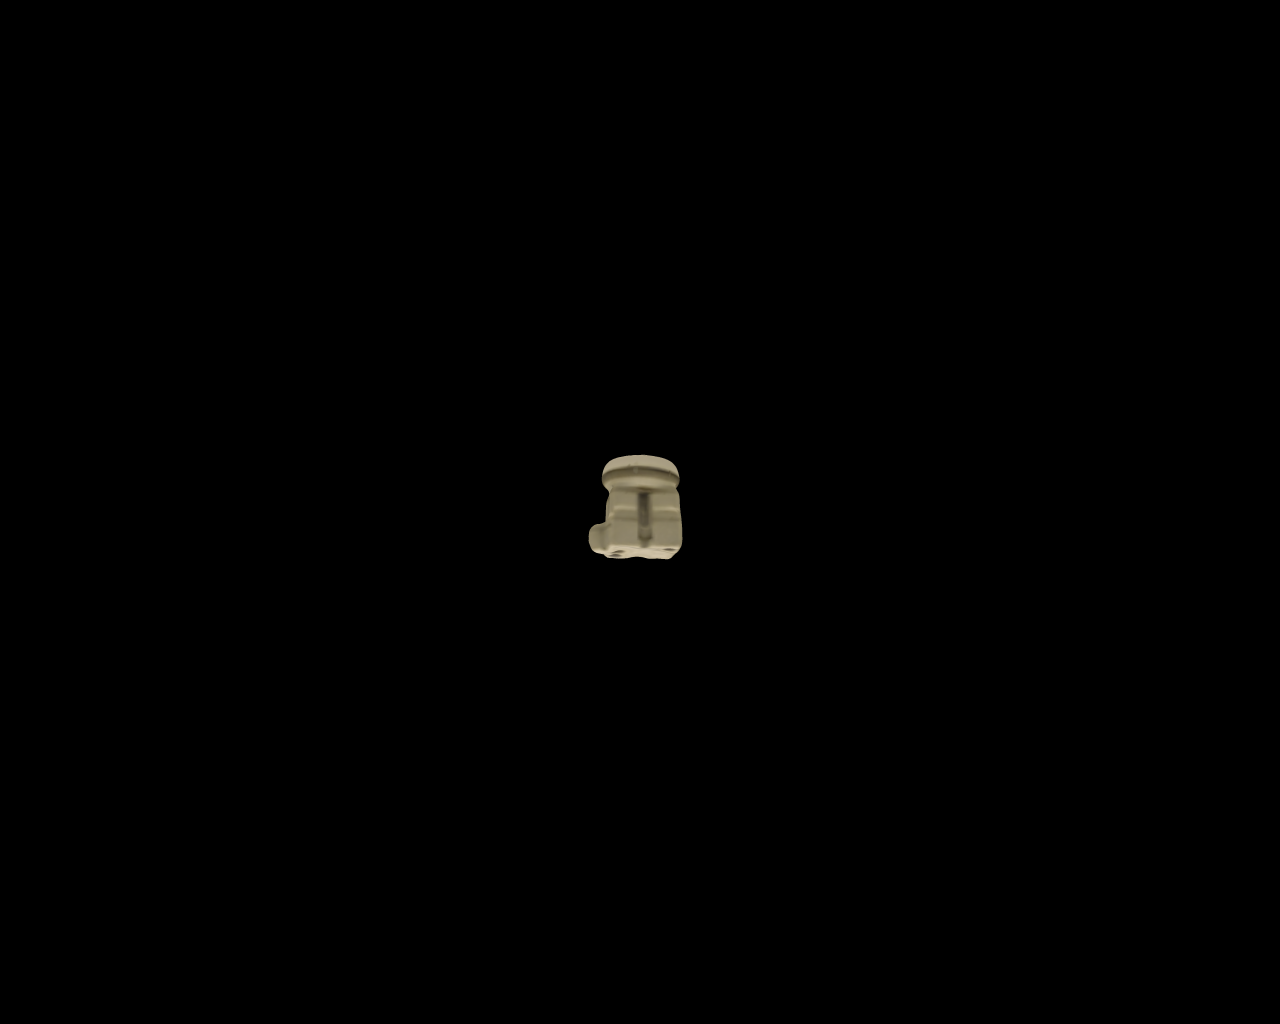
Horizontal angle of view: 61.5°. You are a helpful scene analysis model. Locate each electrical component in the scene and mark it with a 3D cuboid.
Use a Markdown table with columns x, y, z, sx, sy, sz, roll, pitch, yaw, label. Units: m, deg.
| x | y | z | sx | sy | sz | roll | pitch | yaw | label |
| --- | --- | --- | --- | --- | --- | --- | --- | --- | --- |
| 0.001 | -0.003 | 0.650 | 0.066 | 0.055 | 0.048 | 3 | -15 | -9 | electrical component |
